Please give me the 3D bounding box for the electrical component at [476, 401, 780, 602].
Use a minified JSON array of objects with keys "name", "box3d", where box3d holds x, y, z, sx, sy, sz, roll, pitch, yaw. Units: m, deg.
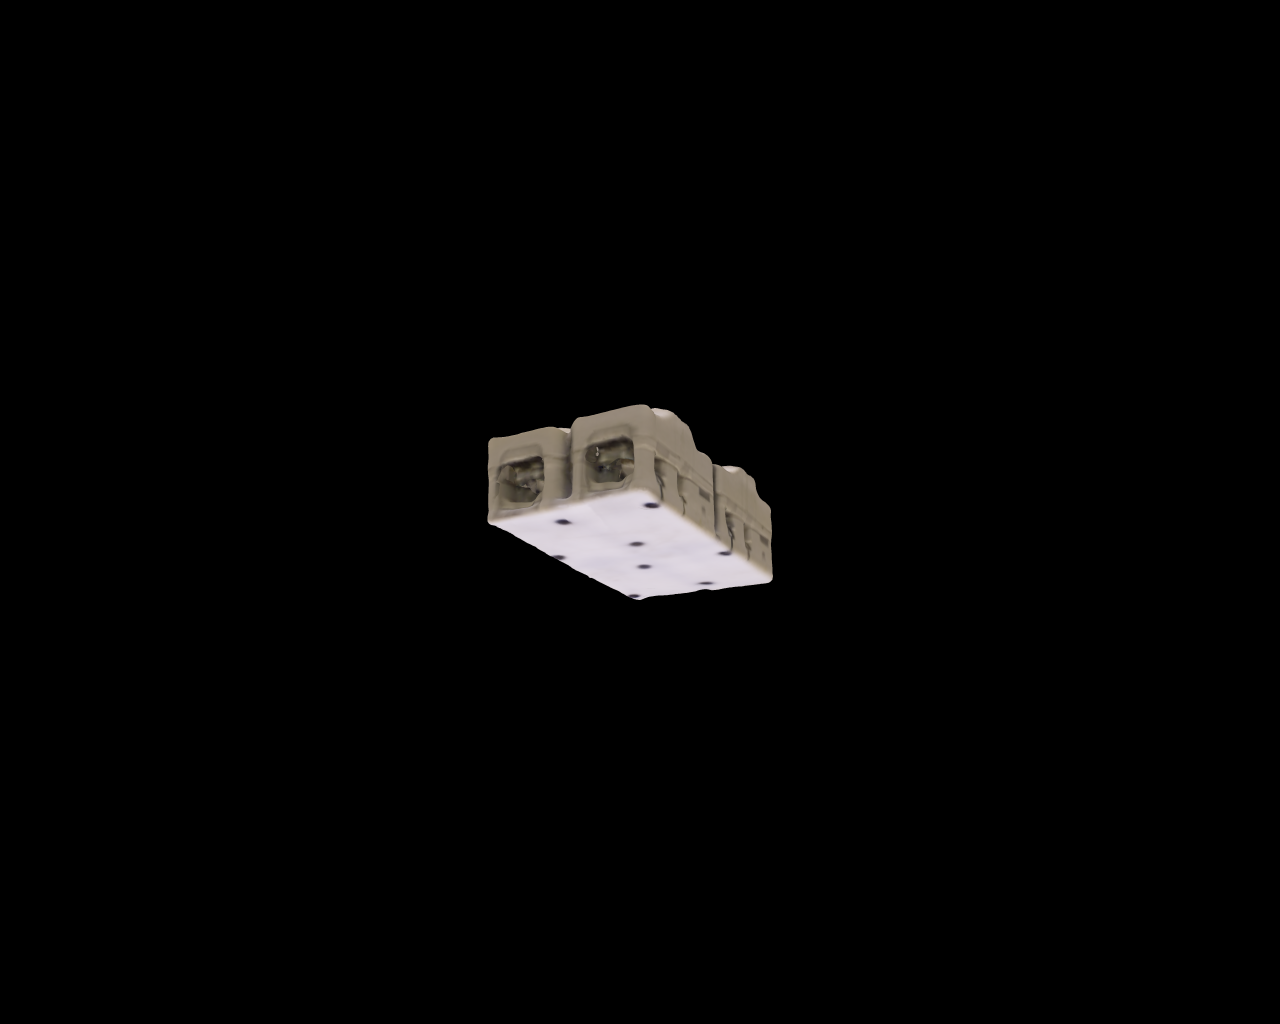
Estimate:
[{"name":"electrical component","box3d":[0.001,-0.003,0.650,0.105,0.060,0.186,-10,-22,26]}]
